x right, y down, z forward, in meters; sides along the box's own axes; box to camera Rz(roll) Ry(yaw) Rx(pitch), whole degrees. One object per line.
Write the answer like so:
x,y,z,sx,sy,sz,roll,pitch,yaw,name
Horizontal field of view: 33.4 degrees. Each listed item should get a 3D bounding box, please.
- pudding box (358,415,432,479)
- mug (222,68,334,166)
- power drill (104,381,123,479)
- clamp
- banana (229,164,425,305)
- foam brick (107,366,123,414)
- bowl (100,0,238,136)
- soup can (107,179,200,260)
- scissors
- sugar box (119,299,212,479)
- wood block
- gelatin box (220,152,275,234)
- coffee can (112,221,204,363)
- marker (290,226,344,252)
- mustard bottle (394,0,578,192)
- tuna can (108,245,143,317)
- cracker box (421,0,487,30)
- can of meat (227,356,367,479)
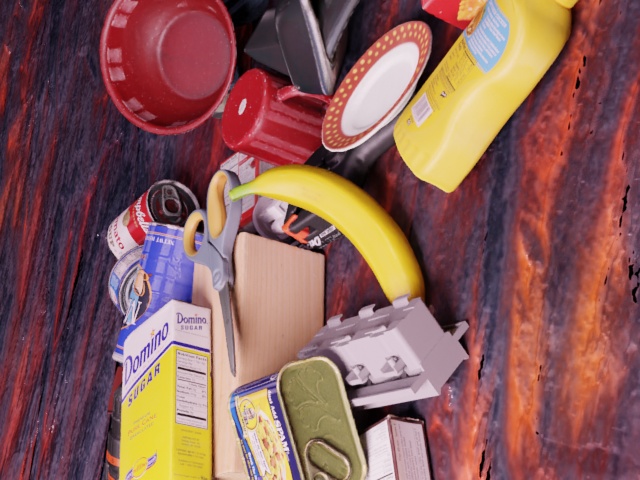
0.044,0.198,0.789,0.090,0.039,0.113,-38,47,41,pudding box
-0.033,-0.116,1.004,0.117,0.081,0.093,-23,57,50,mug
-0.151,0.241,1.001,0.188,0.057,0.184,31,124,57,power drill
0.029,-0.072,0.922,0.120,0.039,0.171,22,85,61,clamp
0.020,-0.010,0.867,0.198,0.037,0.069,34,88,23,banana
-0.179,0.163,1.119,0.078,0.052,0.051,-7,70,53,foam brick
-0.140,-0.186,1.065,0.162,0.055,0.162,3,97,27,bowl
-0.188,-0.016,1.200,0.102,0.068,0.068,-33,50,46,soup can
-0.093,0.034,0.916,0.096,0.016,0.201,-33,48,47,scissors
-0.130,0.148,0.894,0.094,0.048,0.176,-38,48,41,sugar box
-0.057,0.111,0.929,0.090,0.090,0.206,-28,54,48,wood block
-0.071,-0.051,1.079,0.073,0.030,0.089,-31,51,47,gelatin box
-0.138,0.062,1.059,0.103,0.102,0.140,7,81,57,coffee can
-0.006,0.001,0.969,0.121,0.020,0.020,-31,52,46,marker
0.131,-0.133,0.792,0.192,0.058,0.096,-54,22,26,mustard bottle
-0.180,0.049,1.142,0.034,0.086,0.086,39,108,54,tuna can
0.157,-0.287,0.813,0.214,0.072,0.164,-40,44,39,cracker box
-0.020,0.146,0.797,0.084,0.057,0.102,-28,75,52,can of meat
